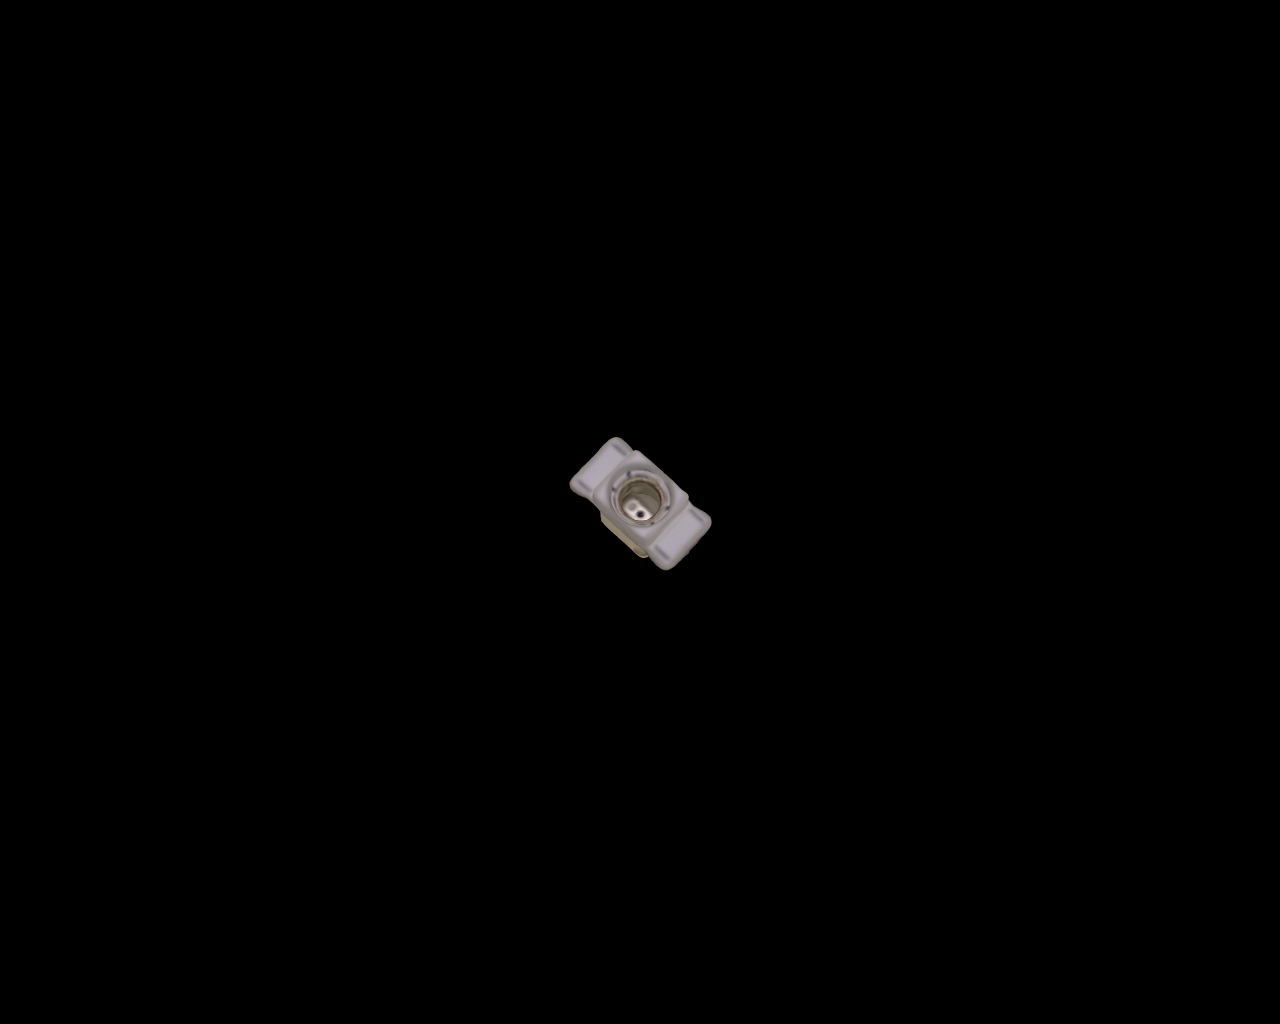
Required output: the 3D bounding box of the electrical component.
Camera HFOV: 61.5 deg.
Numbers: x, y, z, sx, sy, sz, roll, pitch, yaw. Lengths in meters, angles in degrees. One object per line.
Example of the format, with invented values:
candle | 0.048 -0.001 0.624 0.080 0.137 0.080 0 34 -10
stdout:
electrical component | 0.001 -0.003 0.650 0.081 0.042 0.063 43 -12 11
